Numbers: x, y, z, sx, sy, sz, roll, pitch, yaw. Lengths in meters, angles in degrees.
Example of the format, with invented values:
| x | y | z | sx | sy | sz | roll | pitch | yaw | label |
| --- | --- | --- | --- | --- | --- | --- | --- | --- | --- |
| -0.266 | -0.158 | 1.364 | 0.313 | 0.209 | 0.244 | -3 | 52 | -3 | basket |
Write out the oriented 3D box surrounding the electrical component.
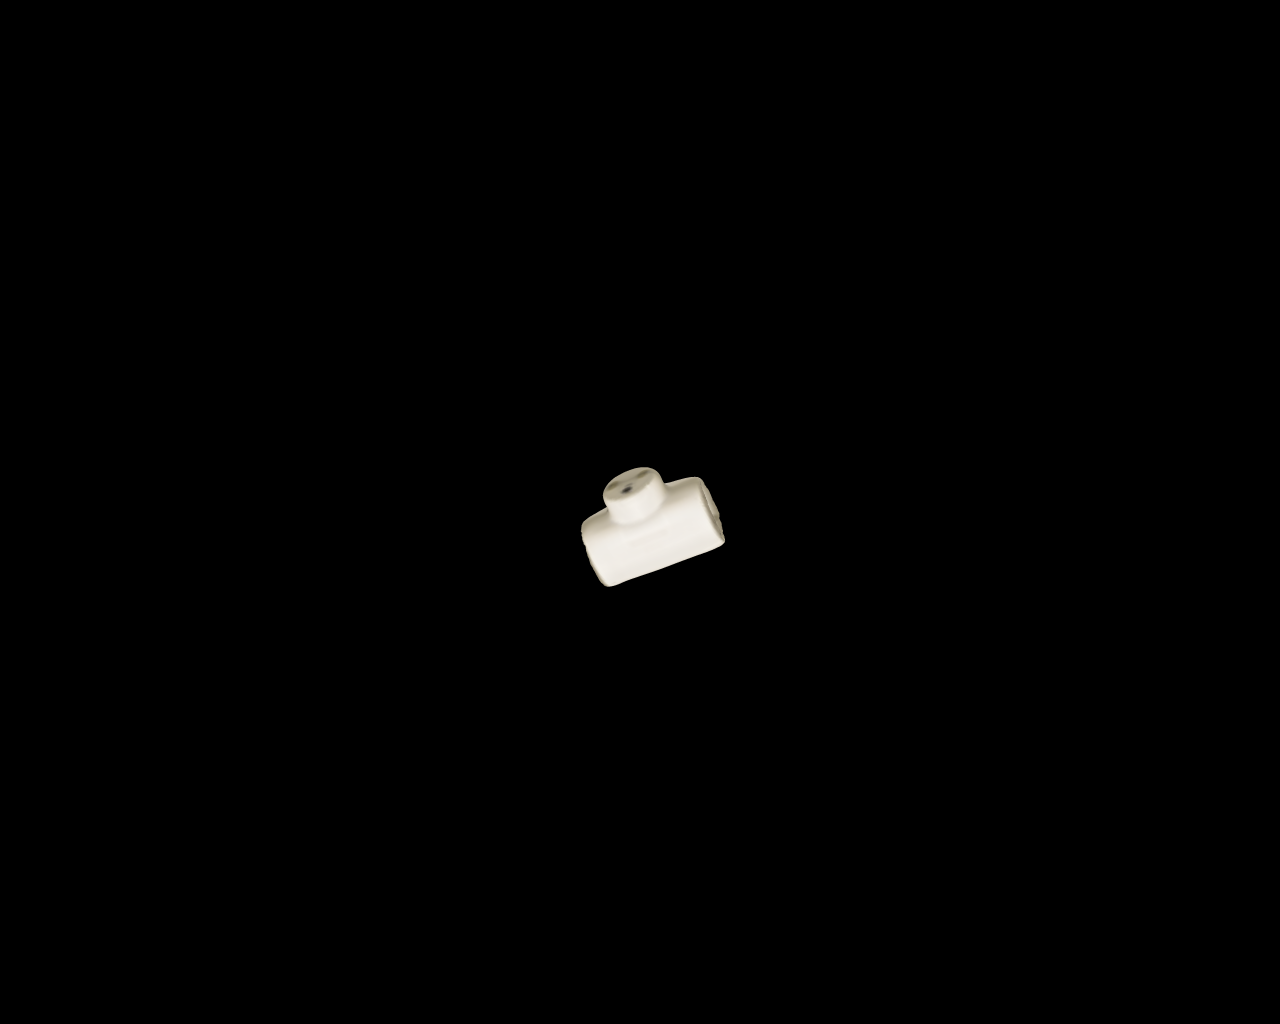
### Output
| x | y | z | sx | sy | sz | roll | pitch | yaw | label |
| --- | --- | --- | --- | --- | --- | --- | --- | --- | --- |
| 0.001 | -0.003 | 0.650 | 0.077 | 0.079 | 0.043 | -22 | 25 | 10 | electrical component |
